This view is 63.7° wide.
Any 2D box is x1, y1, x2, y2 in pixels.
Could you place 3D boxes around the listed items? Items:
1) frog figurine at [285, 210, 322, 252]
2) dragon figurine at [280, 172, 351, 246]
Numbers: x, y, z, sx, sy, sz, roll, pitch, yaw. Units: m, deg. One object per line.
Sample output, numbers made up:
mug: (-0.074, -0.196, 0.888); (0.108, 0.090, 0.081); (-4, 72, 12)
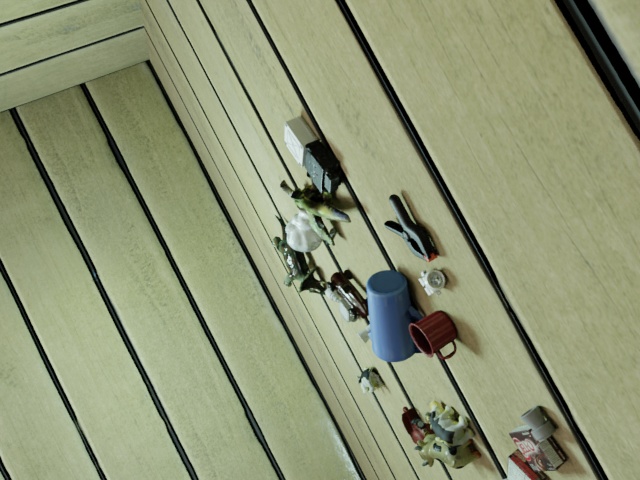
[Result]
frog figurine: (-0.051, -0.033, 1.818); (0.137, 0.125, 0.156); (27, 147, 3)
dragon figurine: (0.005, -0.081, 1.617); (0.417, 0.123, 0.237); (47, 167, 46)
